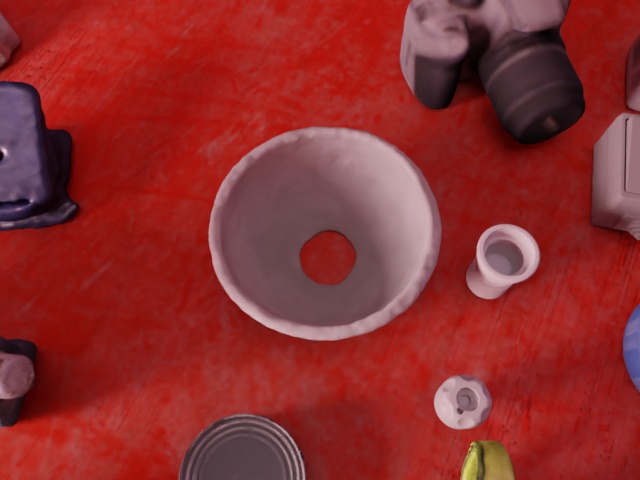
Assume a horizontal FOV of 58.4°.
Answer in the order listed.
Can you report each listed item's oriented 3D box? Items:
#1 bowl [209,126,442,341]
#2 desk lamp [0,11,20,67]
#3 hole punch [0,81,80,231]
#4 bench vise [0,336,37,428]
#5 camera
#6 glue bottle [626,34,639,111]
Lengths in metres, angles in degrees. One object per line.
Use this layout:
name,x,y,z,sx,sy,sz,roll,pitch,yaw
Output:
bowl,0.004,0.002,0.438,0.167,0.075,0.167,0,68,1
desk lamp,-0.343,-0.212,0.453,0.118,0.213,0.203,-37,72,-13
hole punch,-0.262,-0.064,0.459,0.108,0.091,0.101,-7,68,-2
bench vise,-0.291,0.058,0.342,0.207,0.220,0.121,-13,69,-4
camera,0.155,-0.154,0.484,0.143,0.101,0.136,-15,69,-5
glue bottle,0.299,-0.179,0.452,0.037,0.173,0.078,13,69,6
